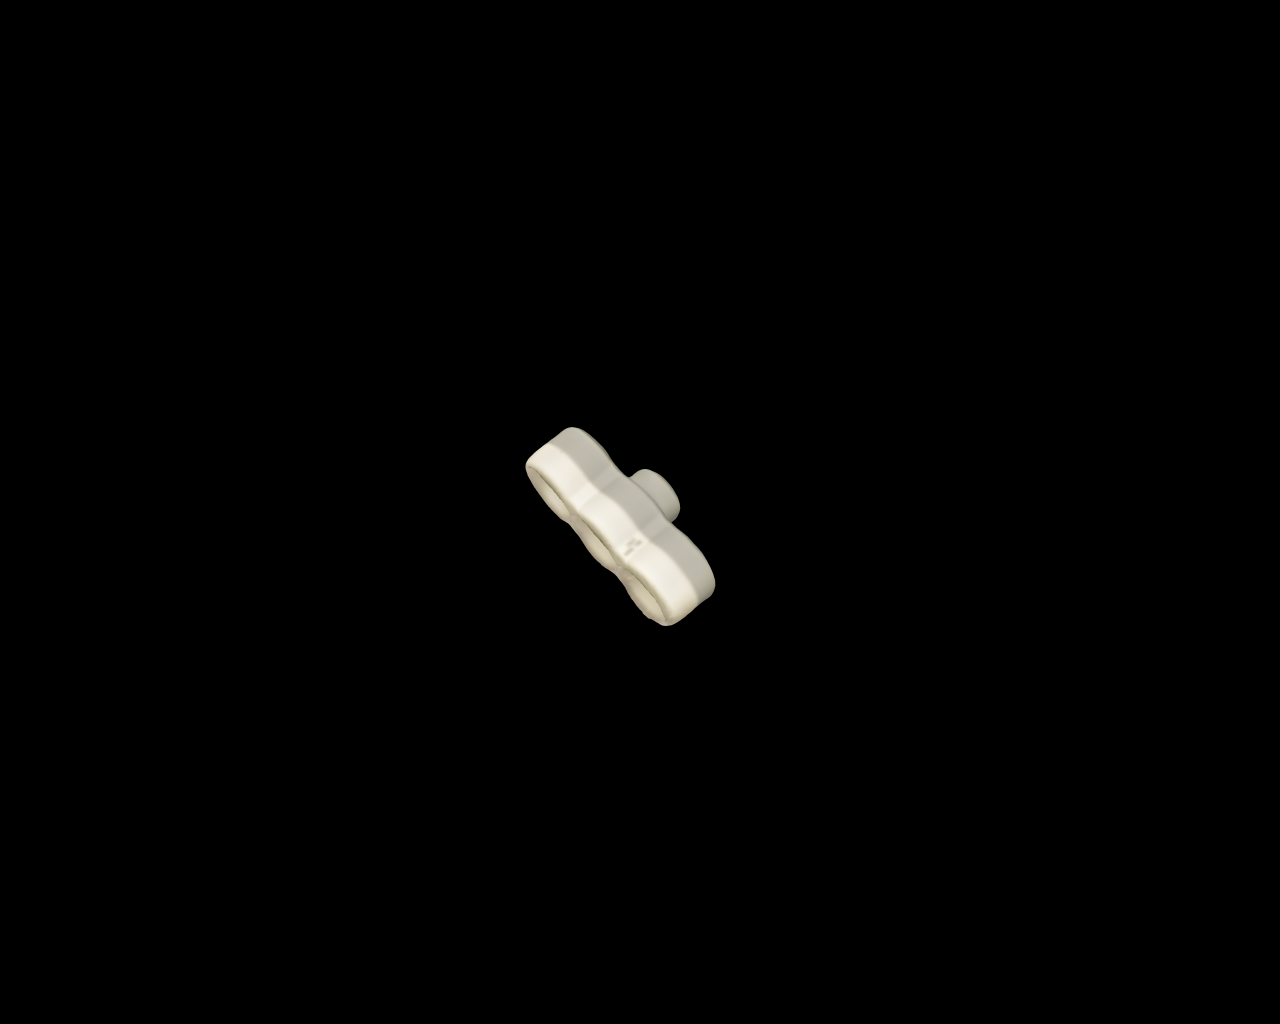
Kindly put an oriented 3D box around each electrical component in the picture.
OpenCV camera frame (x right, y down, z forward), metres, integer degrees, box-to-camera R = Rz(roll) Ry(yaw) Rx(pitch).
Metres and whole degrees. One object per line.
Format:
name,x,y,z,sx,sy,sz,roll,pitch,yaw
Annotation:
electrical component,0.001,-0.003,0.650,0.074,0.138,0.052,-38,-20,-16
